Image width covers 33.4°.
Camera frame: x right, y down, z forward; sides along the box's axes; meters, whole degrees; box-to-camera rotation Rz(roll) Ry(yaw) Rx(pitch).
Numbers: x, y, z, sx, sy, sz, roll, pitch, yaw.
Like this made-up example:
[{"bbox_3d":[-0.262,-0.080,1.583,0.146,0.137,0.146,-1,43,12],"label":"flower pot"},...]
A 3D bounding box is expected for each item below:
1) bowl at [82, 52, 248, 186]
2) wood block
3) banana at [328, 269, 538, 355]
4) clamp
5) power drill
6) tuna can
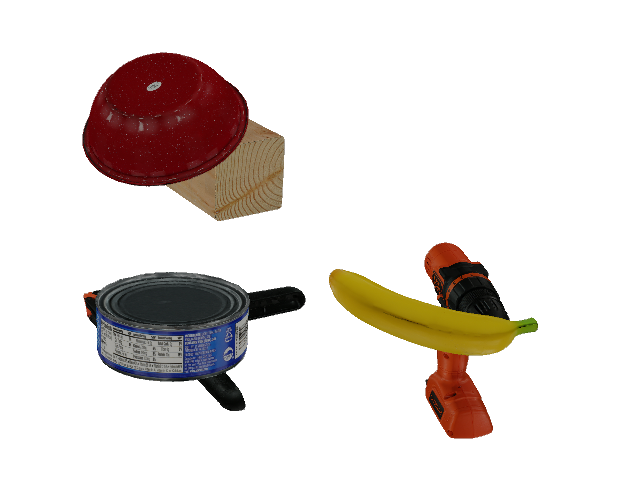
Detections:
[{"bbox_3d":[-0.151,-0.126,1.001,0.162,0.162,0.055,0,-41,8],"label":"bowl"},{"bbox_3d":[-0.136,-0.105,1.275,0.090,0.090,0.206,-13,28,-32],"label":"wood block"},{"bbox_3d":[0.082,0.065,0.920,0.198,0.037,0.069,15,14,26],"label":"banana"},{"bbox_3d":[-0.134,0.088,1.015,0.210,0.036,0.164,7,37,11],"label":"clamp"},{"bbox_3d":[0.156,0.115,1.146,0.057,0.188,0.184,-4,24,-8],"label":"power drill"},{"bbox_3d":[-0.083,0.047,0.600,0.086,0.034,0.086,2,17,-1],"label":"tuna can"}]
